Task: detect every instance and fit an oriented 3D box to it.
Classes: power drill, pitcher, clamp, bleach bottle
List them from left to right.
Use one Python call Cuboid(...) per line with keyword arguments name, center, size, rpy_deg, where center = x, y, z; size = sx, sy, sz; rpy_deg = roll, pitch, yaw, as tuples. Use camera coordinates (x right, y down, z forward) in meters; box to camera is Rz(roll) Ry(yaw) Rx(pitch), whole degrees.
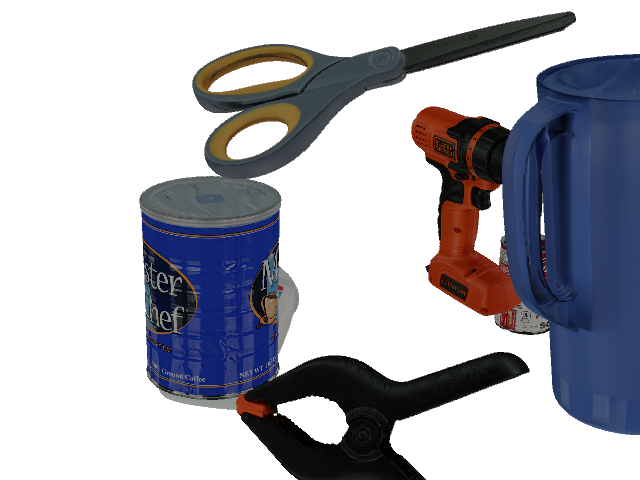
Cuboid(name="bleach bottle", center=(-0.083, 0.081, 1.089), size=(0.102, 0.068, 0.250), rpy_deg=(8, 22, 7))
Cuboid(name="clamp", center=(0.034, 0.122, 0.621), size=(0.172, 0.120, 0.039), rpy_deg=(1, -9, 20))
Cuboid(name="power drill", center=(0.157, -0.026, 1.030), size=(0.057, 0.188, 0.185), rpy_deg=(-16, 27, -25))
Cuboid(name="pitcher", center=(0.201, 0.004, 0.708), size=(0.149, 0.243, 0.145), rpy_deg=(2, 21, 15))

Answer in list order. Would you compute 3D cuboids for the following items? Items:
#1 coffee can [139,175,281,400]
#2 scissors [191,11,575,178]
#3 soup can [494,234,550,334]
Cuboid(name="coffee can", center=(-0.081, 0.033, 0.798), size=(0.103, 0.140, 0.103), rpy_deg=(1, 20, -1))
Cuboid(name="scissors", center=(0.023, -0.073, 0.539), size=(0.202, 0.096, 0.016), rpy_deg=(0, -35, 21))
Cuboid(name="soup can", center=(0.237, 0.049, 1.226), size=(0.068, 0.102, 0.068), rpy_deg=(2, 18, -1))
